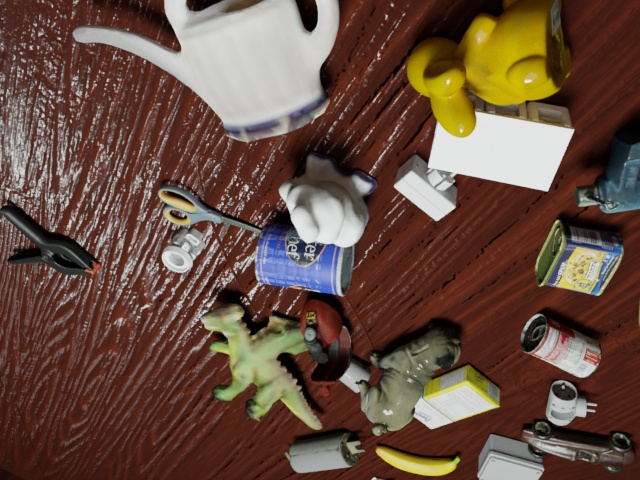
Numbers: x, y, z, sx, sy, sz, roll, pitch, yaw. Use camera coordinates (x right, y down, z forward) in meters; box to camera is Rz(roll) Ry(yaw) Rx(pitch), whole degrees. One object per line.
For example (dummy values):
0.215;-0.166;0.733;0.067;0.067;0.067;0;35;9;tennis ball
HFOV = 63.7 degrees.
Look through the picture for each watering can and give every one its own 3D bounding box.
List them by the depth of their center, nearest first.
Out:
-0.129;-0.228;0.654;0.346;0.106;0.220;-8;126;23;watering can

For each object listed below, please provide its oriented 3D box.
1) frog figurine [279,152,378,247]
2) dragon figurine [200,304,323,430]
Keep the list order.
0.002;-0.037;0.732;0.136;0.163;0.121;41;131;-16;frog figurine
-0.083;0.255;1.058;0.406;0.125;0.239;35;123;-22;dragon figurine
